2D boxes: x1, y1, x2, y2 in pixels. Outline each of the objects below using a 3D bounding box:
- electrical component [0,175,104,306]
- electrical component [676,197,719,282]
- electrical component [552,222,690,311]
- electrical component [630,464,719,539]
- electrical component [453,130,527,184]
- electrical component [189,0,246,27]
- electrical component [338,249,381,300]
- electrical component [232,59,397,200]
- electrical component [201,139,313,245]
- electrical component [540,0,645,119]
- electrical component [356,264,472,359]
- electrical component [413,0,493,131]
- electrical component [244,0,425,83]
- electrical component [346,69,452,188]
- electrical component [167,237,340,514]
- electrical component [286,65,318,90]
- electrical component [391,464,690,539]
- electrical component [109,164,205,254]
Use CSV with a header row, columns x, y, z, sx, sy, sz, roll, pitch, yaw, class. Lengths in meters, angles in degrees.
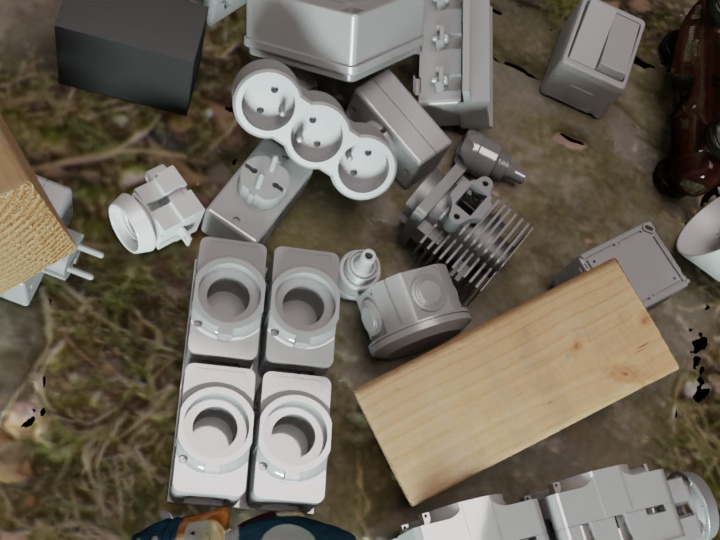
x,y,z,sx,sy,sz,roll,pitch,yaw,class
-0.227,-0.016,0.788,0.076,0.047,0.083,22,66,-4,electrical component
0.323,-0.031,0.899,0.064,0.099,0.099,42,66,-2,electrical component
0.215,0.009,0.878,0.096,0.061,0.061,-24,76,-27,electrical component
0.232,0.184,0.812,0.057,0.058,0.078,-12,73,-14,electrical component
0.111,-0.091,0.904,0.061,0.035,0.035,27,65,-5,electrical component
-0.140,-0.297,0.910,0.089,0.061,0.150,-39,82,-23,electrical component
0.000,0.000,0.827,0.035,0.061,0.035,5,68,-12,electrical component
-0.037,-0.112,0.830,0.138,0.073,0.052,32,105,-19,electrical component
-0.076,-0.062,0.824,0.047,0.075,0.083,34,63,1,electrical component
0.210,-0.196,0.954,0.062,0.061,0.096,24,66,-3,electrical component
0.040,0.033,0.812,0.080,0.080,0.051,-16,77,-18,electrical component
0.080,-0.183,0.916,0.063,0.078,0.121,-1,68,10,electrical component
-0.019,-0.201,0.864,0.109,0.056,0.109,21,34,27,electrical component
0.016,-0.106,0.880,0.076,0.047,0.083,-36,81,-23,electrical component
-0.075,0.075,0.781,0.105,0.060,0.186,7,68,-10,electrical component
-0.050,-0.139,0.881,0.062,0.048,0.048,45,66,-3,electrical component
0.117,0.188,0.757,0.186,0.105,0.060,-9,71,-17,electrical component
-0.156,-0.043,0.817,0.055,0.048,0.066,-31,79,-30,electrical component
